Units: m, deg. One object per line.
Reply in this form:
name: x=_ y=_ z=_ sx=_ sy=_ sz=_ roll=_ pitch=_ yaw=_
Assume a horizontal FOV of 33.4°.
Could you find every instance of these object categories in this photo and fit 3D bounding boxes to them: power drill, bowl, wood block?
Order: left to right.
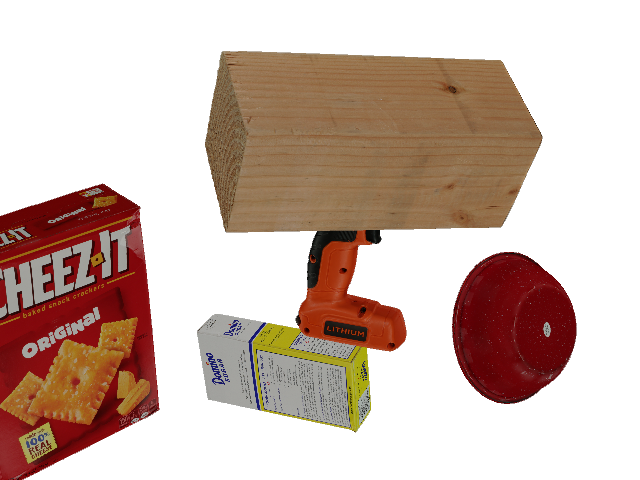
wood block: x=0.033 y=-0.068 z=0.739 sx=0.205 sy=0.091 sz=0.090 roll=-1 pitch=-43 yaw=-18
power drill: x=0.050 y=0.007 z=1.003 sx=0.185 sy=0.188 sz=0.057 roll=9 pitch=21 yaw=17
bowl: x=0.215 y=0.092 z=1.112 sx=0.161 sy=0.162 sz=0.055 roll=0 pitch=-2 yaw=-34

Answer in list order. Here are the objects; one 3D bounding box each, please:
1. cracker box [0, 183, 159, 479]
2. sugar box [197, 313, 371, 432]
cracker box: x=-0.226 y=0.080 z=0.905 sx=0.163 sy=0.214 sz=0.072 roll=-23 pitch=35 yaw=-36
sugar box: x=-0.038 y=0.135 z=1.108 sx=0.176 sy=0.093 sz=0.048 roll=11 pitch=33 yaw=24
